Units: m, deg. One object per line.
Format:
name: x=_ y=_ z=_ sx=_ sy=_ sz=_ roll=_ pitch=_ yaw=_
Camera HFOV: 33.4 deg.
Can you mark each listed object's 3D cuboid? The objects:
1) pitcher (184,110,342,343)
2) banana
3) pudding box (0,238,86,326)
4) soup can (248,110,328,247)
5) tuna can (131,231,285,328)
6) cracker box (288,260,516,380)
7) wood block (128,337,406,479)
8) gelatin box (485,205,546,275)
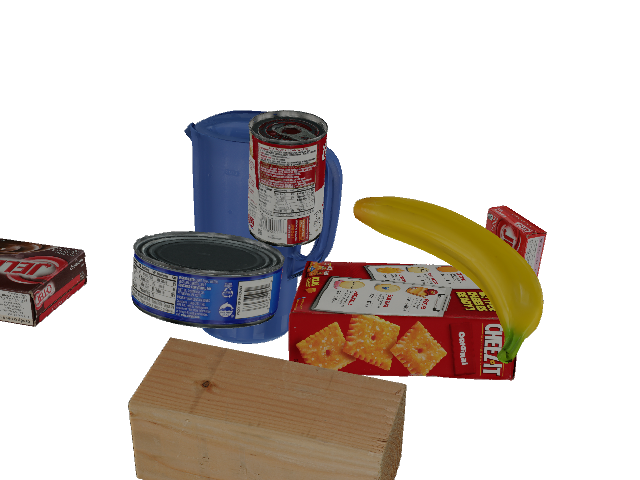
pitcher: x=-0.068 y=-0.013 z=1.164 sx=0.144 sy=0.243 sz=0.149 roll=-4 pitch=22 yaw=-18
banana: x=0.103 y=0.012 z=0.787 sx=0.069 sy=0.037 sz=0.198 roll=-15 pitch=39 yaw=-28
pudding box: x=-0.274 y=0.034 z=0.929 sx=0.114 sy=0.039 sz=0.090 roll=5 pitch=23 yaw=17
soup can: x=-0.029 y=-0.053 z=0.930 sx=0.068 sy=0.102 sz=0.068 roll=2 pitch=29 yaw=-1
tuna can: x=-0.065 y=0.021 z=0.609 sx=0.086 sy=0.034 sz=0.086 roll=6 pitch=14 yaw=-2
cracker box: x=0.082 y=0.078 z=1.068 sx=0.214 sy=0.072 sz=0.164 roll=2 pitch=16 yaw=4
wood block: x=-0.041 y=0.157 z=0.874 sx=0.206 sy=0.090 sz=0.090 roll=10 pitch=36 yaw=14
gelatin box: x=0.217 y=0.015 z=1.216 sx=0.030 sy=0.089 sz=0.073 roll=-11 pitch=32 yaw=-26
